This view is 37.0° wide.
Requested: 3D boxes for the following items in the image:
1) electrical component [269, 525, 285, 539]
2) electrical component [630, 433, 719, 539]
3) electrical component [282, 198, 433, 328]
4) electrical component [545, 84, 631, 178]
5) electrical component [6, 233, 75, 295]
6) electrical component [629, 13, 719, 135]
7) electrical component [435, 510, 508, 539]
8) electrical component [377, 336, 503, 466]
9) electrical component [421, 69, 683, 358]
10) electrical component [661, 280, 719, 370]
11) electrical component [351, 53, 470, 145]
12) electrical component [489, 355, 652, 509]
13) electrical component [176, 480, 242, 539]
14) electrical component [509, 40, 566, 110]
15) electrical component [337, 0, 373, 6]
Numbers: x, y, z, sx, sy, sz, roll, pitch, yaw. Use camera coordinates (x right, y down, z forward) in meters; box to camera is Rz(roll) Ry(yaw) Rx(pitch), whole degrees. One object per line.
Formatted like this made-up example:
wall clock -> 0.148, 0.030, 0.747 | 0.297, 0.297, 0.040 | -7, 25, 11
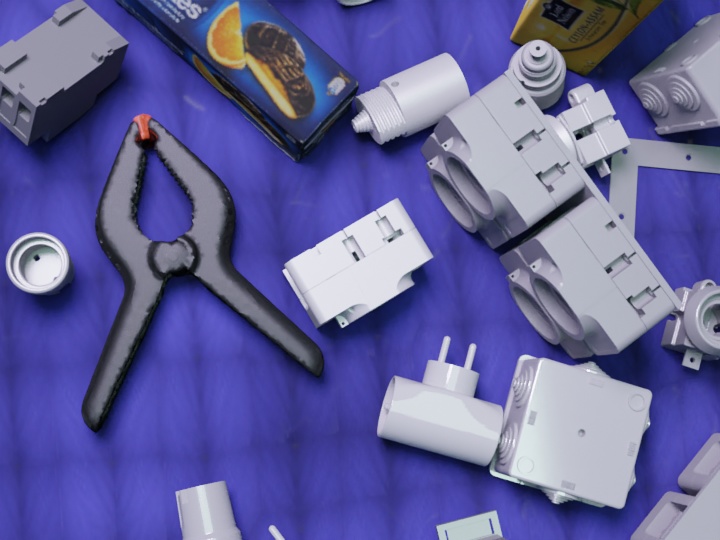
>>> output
electrical component -> -0.043, 0.207, 0.714 | 0.077, 0.043, 0.079 | -37, 89, -9
electrical component -> 0.293, 0.212, 0.742 | 0.186, 0.060, 0.105 | 42, 81, 0
electrical component -> 0.000, 0.000, 0.739 | 0.089, 0.050, 0.055 | -31, 87, -9
electrical component -> 0.154, -0.094, 0.771 | 0.055, 0.048, 0.066 | -25, 87, -16
electrical component -> -0.211, -0.002, 0.718 | 0.040, 0.046, 0.040 | 1, 83, -6
electrical component -> 0.251, -0.144, 0.761 | 0.100, 0.100, 0.048 | -40, 101, -9
electrical component -> 0.077, 0.203, 0.717 | 0.042, 0.064, 0.081 | -12, 86, -9
electrical component -> 0.059, 0.086, 0.739 | 0.077, 0.044, 0.079 | 16, 82, -4
electrical component -> 0.120, -0.030, 0.728 | 0.060, 0.105, 0.186 | -36, 88, -9
electrical component -> 0.245, 0.037, 0.759 | 0.048, 0.055, 0.066 | 18, 82, -4
electrical component -> 0.032, -0.117, 0.760 | 0.081, 0.043, 0.043 | -25, 87, -8
electrical component -> 0.146, 0.112, 0.743 | 0.100, 0.048, 0.099 | 17, 82, -5
electrical component -> -0.102, 0.166, 0.715 | 0.040, 0.040, 0.046 | -11, 80, -8
electrical component -> 0.125, -0.141, 0.759 | 0.040, 0.078, 0.040 | -2, 79, 8
electrical component -> -0.004, -0.219, 0.771 | 0.040, 0.040, 0.046 | -15, 79, -8
